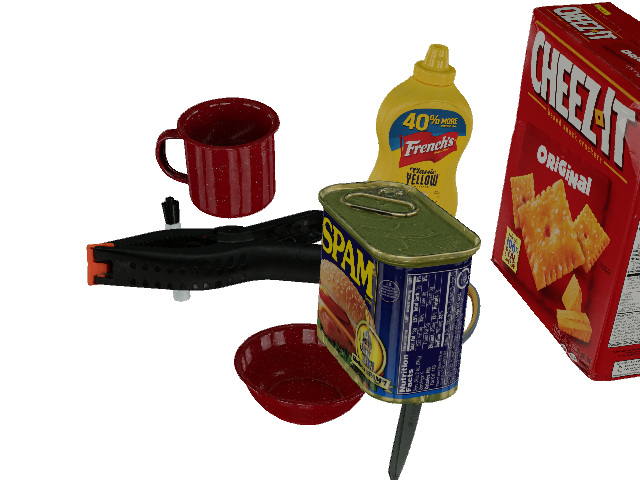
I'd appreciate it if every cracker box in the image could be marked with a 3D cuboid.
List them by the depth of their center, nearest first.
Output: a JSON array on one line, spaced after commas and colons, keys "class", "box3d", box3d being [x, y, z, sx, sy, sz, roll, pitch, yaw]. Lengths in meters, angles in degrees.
[{"class": "cracker box", "box3d": [0.193, -0.035, 0.741, 0.072, 0.214, 0.164, -7, 34, -16]}]

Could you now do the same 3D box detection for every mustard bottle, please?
[{"class": "mustard bottle", "box3d": [0.102, -0.103, 1.070, 0.096, 0.192, 0.058, 3, 27, -11]}]

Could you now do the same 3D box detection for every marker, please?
[{"class": "marker", "box3d": [-0.160, 0.009, 1.179, 0.020, 0.121, 0.020, -4, 23, 1]}]

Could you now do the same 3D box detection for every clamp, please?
[{"class": "clamp", "box3d": [-0.052, 0.011, 0.737, 0.209, 0.036, 0.165, -6, 14, -27]}]

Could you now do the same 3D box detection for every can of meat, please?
[{"class": "can of meat", "box3d": [0.036, 0.025, 0.553, 0.057, 0.084, 0.102, -6, 24, -20]}]

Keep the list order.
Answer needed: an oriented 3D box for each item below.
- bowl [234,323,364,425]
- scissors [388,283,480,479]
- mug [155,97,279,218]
[{"class": "bowl", "box3d": [-0.016, 0.157, 1.190, 0.162, 0.055, 0.162, 2, 27, -1]}, {"class": "scissors", "box3d": [0.067, 0.097, 0.883, 0.096, 0.201, 0.016, 30, -36, 12]}, {"class": "mug", "box3d": [-0.095, -0.075, 0.986, 0.117, 0.081, 0.093, 3, 36, 5]}]
